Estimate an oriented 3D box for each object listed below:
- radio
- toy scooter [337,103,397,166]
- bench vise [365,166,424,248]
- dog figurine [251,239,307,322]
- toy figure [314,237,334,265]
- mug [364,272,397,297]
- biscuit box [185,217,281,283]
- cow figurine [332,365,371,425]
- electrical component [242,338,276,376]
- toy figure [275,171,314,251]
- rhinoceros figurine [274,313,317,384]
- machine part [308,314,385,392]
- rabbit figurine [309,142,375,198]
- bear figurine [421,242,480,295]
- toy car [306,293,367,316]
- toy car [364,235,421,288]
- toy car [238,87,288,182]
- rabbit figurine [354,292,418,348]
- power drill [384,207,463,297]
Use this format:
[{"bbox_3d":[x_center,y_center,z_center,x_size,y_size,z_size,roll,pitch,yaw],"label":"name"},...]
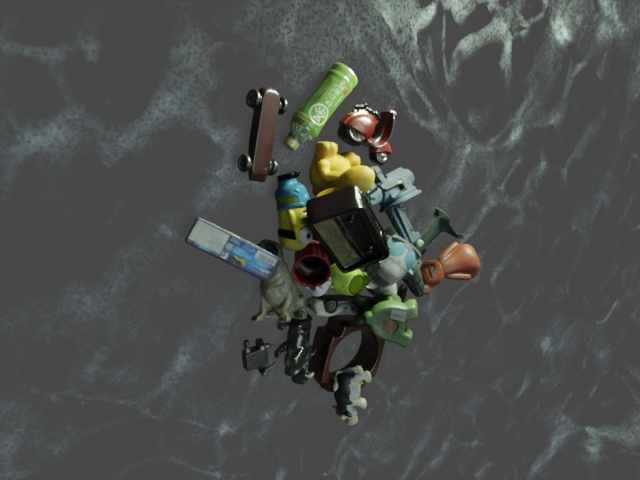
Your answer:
[{"bbox_3d":[0.069,-0.020,1.240,0.131,0.073,0.229,-19,143,14],"label":"radio"},{"bbox_3d":[0.127,-0.276,1.313,0.183,0.075,0.135,27,91,-42],"label":"toy scooter"},{"bbox_3d":[0.190,-0.081,1.371,0.223,0.129,0.240,-30,94,-51],"label":"bench vise"},{"bbox_3d":[-0.092,0.096,1.295,0.172,0.121,0.190,13,76,-76],"label":"dog figurine"},{"bbox_3d":[-0.004,-0.003,1.332,0.064,0.058,0.154,-27,123,-10],"label":"toy figure"},{"bbox_3d":[0.175,0.117,1.502,0.107,0.081,0.109,53,39,-44],"label":"mug"},{"bbox_3d":[-0.186,0.021,1.161,0.202,0.063,0.059,28,89,-13],"label":"biscuit box"},{"bbox_3d":[0.072,0.420,1.433,0.098,0.068,0.167,3,103,-30],"label":"cow figurine"},{"bbox_3d":[-0.153,0.293,1.348,0.078,0.045,0.102,-10,113,-34],"label":"electrical component"},{"bbox_3d":[-0.063,-0.065,1.244,0.082,0.089,0.180,-14,93,-41],"label":"toy figure"},{"bbox_3d":[-0.059,0.282,1.391,0.112,0.073,0.190,-14,108,-57],"label":"rhinoceros figurine"},{"bbox_3d":[0.073,0.309,1.489,0.201,0.087,0.201,4,106,-36],"label":"machine part"},{"bbox_3d":[0.048,-0.141,1.246,0.121,0.173,0.162,35,81,-42],"label":"rabbit figurine"},{"bbox_3d":[0.375,0.088,1.615,0.196,0.120,0.132,-25,168,3],"label":"bear figurine"},{"bbox_3d":[0.055,0.169,1.430,0.201,0.074,0.056,3,103,-36],"label":"toy car"},{"bbox_3d":[0.168,0.068,1.358,0.109,0.161,0.103,40,44,-8],"label":"toy car"},{"bbox_3d":[-0.127,-0.228,1.164,0.089,0.053,0.202,-1,104,-46],"label":"toy car"},{"bbox_3d":[0.167,0.192,1.388,0.159,0.170,0.121,2,104,4],"label":"rabbit figurine"},{"bbox_3d":[0.294,0.024,1.507,0.207,0.086,0.231,-36,111,6],"label":"power drill"}]
